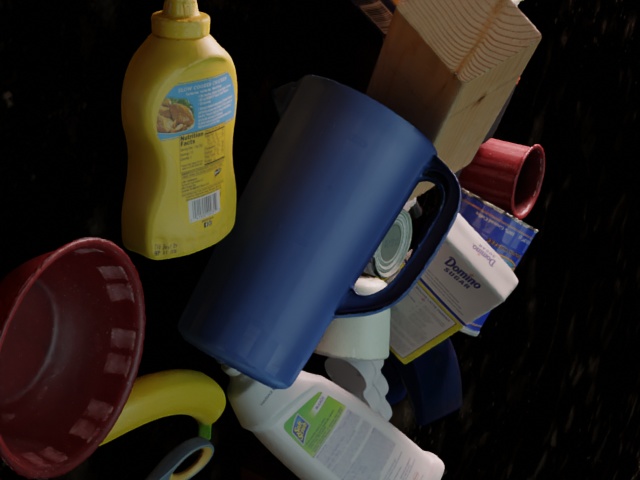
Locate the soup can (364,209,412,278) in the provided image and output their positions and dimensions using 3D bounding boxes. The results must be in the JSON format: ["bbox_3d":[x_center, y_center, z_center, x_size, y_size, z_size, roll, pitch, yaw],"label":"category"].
[{"bbox_3d":[0.025,-0.009,0.983,0.068,0.102,0.068,-34,133,-47],"label":"soup can"}]

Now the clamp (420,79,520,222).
[{"bbox_3d":[0.165,-0.142,1.218,0.209,0.036,0.164,-49,144,-29],"label":"clamp"}]

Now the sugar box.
[{"bbox_3d":[0.113,0.053,1.086,0.048,0.093,0.177,-44,-178,-42],"label":"sugar box"}]

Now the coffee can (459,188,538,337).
[{"bbox_3d":[0.170,0.025,1.220,0.140,0.103,0.102,-61,151,6],"label":"coffee can"}]

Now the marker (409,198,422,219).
[{"bbox_3d":[0.089,-0.059,1.151,0.020,0.020,0.121,-59,148,-22],"label":"marker"}]

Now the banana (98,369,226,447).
[{"bbox_3d":[-0.128,0.138,0.868,0.197,0.037,0.069,16,91,-61],"label":"banana"}]

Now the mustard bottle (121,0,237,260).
[{"bbox_3d":[-0.101,-0.087,0.770,0.096,0.058,0.192,-24,126,-46],"label":"mustard bottle"}]

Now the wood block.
[{"bbox_3d":[0.104,-0.131,0.940,0.090,0.090,0.206,-32,164,-22],"label":"wood block"}]

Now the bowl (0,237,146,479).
[{"bbox_3d":[-0.183,0.073,0.708,0.161,0.055,0.162,-41,138,-54],"label":"bowl"}]

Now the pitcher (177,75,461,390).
[{"bbox_3d":[-0.006,0.001,0.881,0.144,0.149,0.243,33,83,-36],"label":"pitcher"}]

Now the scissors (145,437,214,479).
[{"bbox_3d":[-0.152,0.204,0.871,0.096,0.016,0.201,-60,151,8],"label":"scissors"}]

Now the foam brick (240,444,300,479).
[{"bbox_3d":[-0.033,0.240,1.046,0.052,0.078,0.051,-35,136,-47],"label":"foam brick"}]

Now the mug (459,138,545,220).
[{"bbox_3d":[0.223,-0.082,1.304,0.117,0.082,0.093,-22,124,-54],"label":"mug"}]

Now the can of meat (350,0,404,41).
[{"bbox_3d":[0.067,-0.239,0.952,0.083,0.058,0.102,40,69,-34],"label":"can of meat"}]

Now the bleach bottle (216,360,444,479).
[{"bbox_3d":[0.004,0.173,0.990,0.250,0.068,0.102,45,62,-22],"label":"bleach bottle"}]
